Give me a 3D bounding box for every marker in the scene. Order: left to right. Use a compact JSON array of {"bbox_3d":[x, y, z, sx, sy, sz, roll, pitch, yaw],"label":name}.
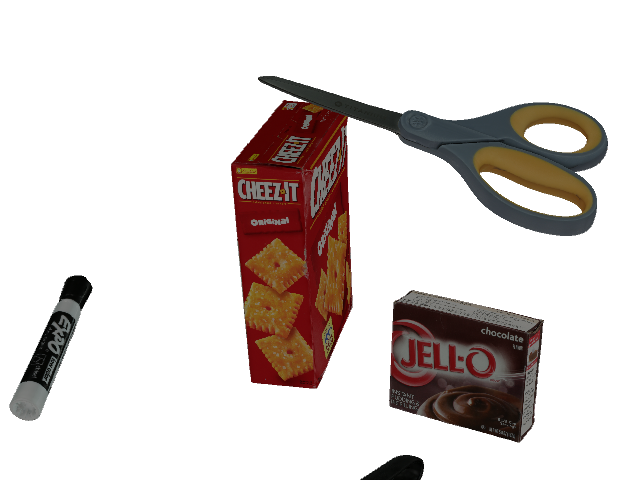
[{"bbox_3d":[-0.168,0.063,0.676,0.020,0.020,0.121,0,38,7],"label":"marker"}]

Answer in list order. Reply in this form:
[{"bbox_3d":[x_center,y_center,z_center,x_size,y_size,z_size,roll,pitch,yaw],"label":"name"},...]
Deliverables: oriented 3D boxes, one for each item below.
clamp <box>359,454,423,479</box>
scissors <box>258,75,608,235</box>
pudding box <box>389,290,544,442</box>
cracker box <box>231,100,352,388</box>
[{"bbox_3d":[-0.019,0.193,0.645,0.210,0.036,0.164,-4,28,3],"label":"clamp"},{"bbox_3d":[0.071,-0.069,0.593,0.202,0.016,0.096,33,57,23],"label":"scissors"},{"bbox_3d":[0.109,0.094,0.815,0.114,0.090,0.039,11,22,27],"label":"pudding box"},{"bbox_3d":[-0.018,0.000,0.968,0.072,0.214,0.164,4,27,13],"label":"cracker box"}]
